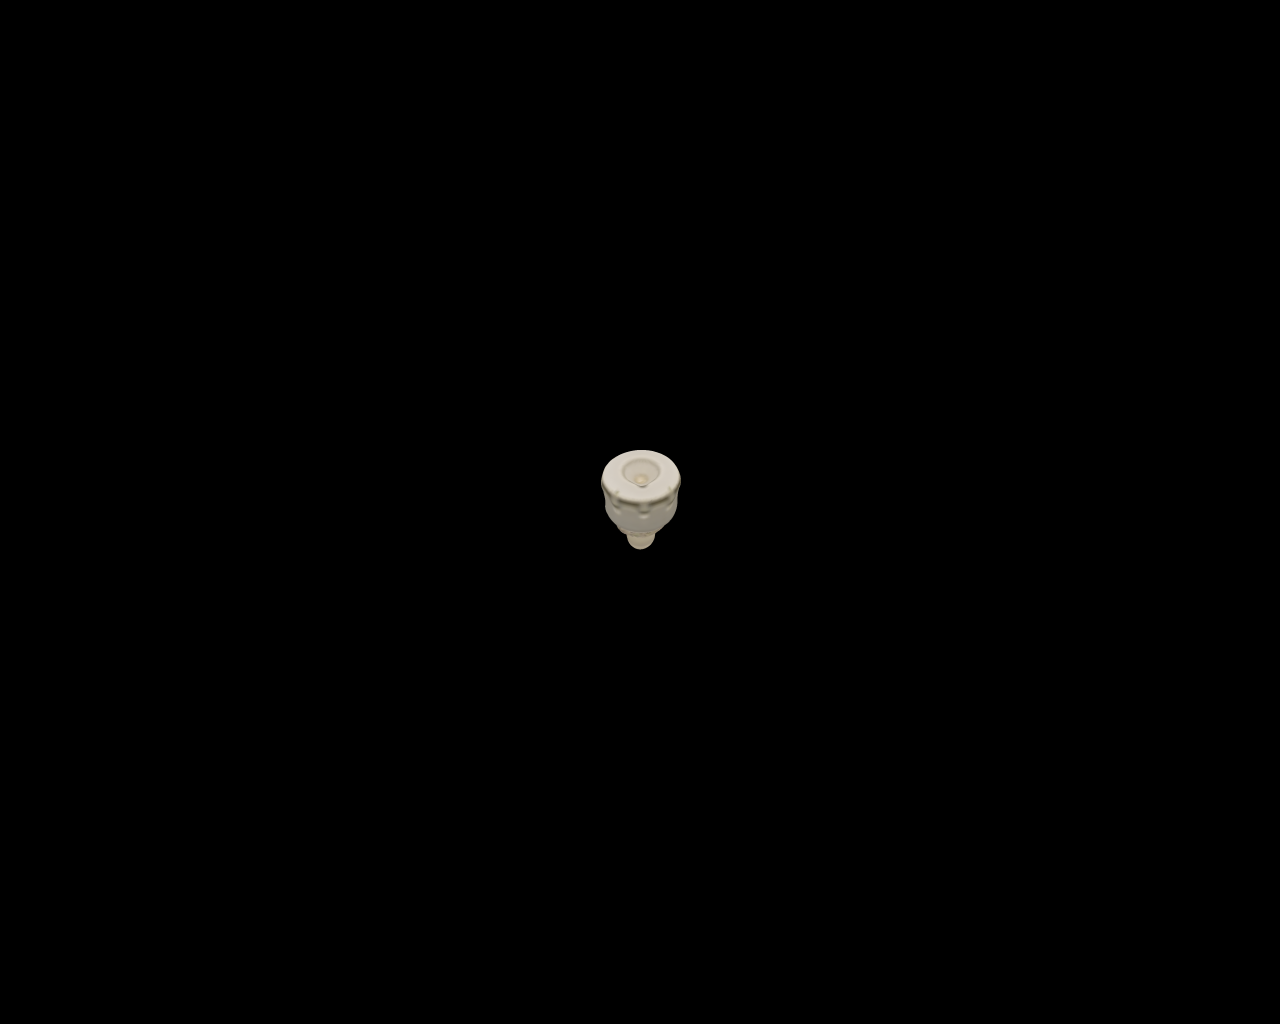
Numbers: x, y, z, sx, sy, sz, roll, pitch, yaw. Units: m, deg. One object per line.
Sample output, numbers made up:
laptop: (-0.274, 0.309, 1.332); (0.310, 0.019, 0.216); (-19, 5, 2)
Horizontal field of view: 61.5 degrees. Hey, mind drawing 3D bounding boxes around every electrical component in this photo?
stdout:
electrical component: (0.001, -0.003, 0.650); (0.048, 0.062, 0.048); (0, 43, 0)
